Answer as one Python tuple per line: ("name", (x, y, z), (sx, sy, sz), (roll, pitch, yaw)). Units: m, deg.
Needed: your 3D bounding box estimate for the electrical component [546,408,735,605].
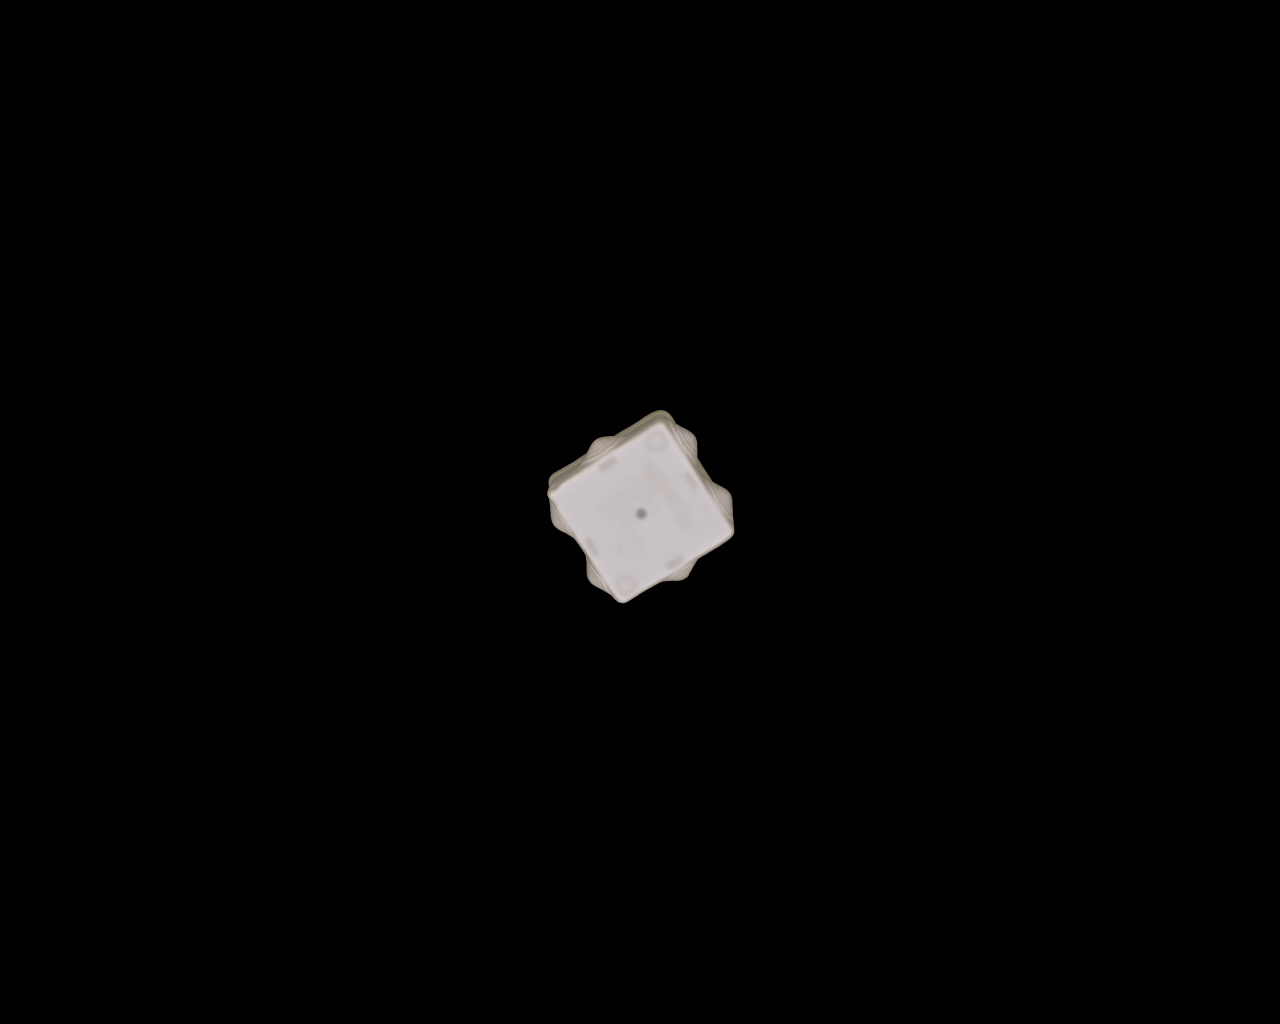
("electrical component", (0.001, -0.003, 0.650), (0.100, 0.099, 0.048), (-31, 8, 5))
